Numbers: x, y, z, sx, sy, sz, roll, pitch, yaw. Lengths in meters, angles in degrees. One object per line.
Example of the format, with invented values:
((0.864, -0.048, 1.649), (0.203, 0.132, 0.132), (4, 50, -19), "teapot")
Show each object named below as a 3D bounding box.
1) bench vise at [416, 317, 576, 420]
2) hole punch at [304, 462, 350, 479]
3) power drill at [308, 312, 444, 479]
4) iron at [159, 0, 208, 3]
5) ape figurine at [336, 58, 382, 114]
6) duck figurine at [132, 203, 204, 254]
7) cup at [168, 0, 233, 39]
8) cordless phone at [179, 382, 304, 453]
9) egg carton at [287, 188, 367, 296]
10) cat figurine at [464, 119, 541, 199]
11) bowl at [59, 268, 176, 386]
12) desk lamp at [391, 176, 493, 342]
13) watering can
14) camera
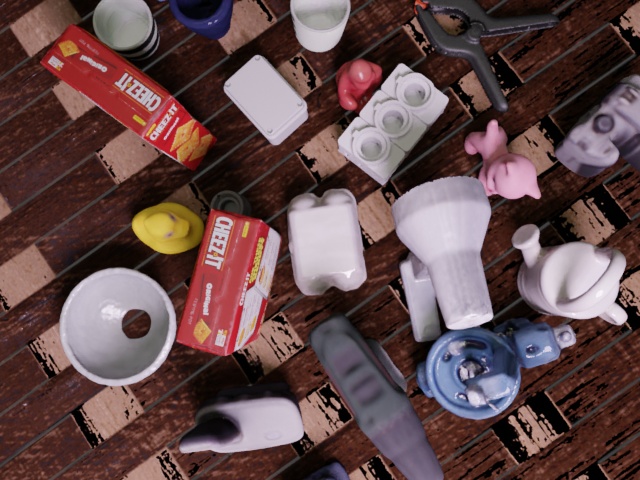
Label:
((0.226, 0.149, 0.732), (0.207, 0.220, 0.121), (-39, 84, 0), "bench vise")
((0.005, 0.383, 0.792), (0.101, 0.091, 0.108), (-28, 84, 1), "hole punch")
((0.072, 0.196, 0.743), (0.075, 0.208, 0.229), (-37, 84, 0), "power drill")
((-0.145, -0.455, 0.839), (0.258, 0.141, 0.118), (-21, 85, 2), "iron")
((0.057, -0.234, 0.836), (0.078, 0.092, 0.076), (-30, 84, 1), "ape figurine")
((-0.230, -0.020, 0.838), (0.104, 0.086, 0.077), (9, 86, 4), "duck figurine")
((-0.165, -0.355, 0.856), (0.091, 0.095, 0.118), (16, 87, 5), "cup")
((-0.101, 0.252, 0.760), (0.147, 0.185, 0.094), (-12, 85, 3), "cordless phone")
((0.008, 0.003, 0.832), (0.107, 0.069, 0.150), (-9, 85, 3), "egg carton")
((0.257, -0.108, 0.802), (0.067, 0.118, 0.128), (-18, 85, 2), "cat figurine")
((-0.283, 0.124, 0.836), (0.167, 0.075, 0.167), (0, 86, 3), "bowl")
((0.166, 0.034, 0.748), (0.118, 0.213, 0.203), (-12, 85, 3), "desk lamp")
((0.326, 0.050, 0.747), (0.172, 0.194, 0.101), (18, 87, 5), "watering can")
((0.434, -0.142, 0.803), (0.137, 0.101, 0.143), (44, 89, 6), "camera")
